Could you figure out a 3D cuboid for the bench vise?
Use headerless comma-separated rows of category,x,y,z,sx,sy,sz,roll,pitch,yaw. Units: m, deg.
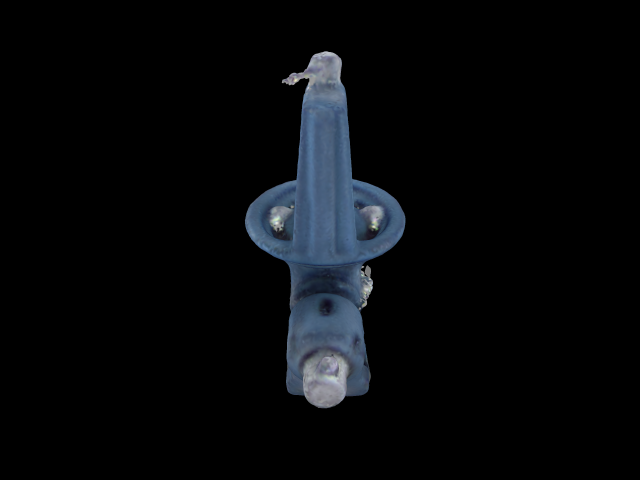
bench vise,0.015,-0.001,0.402,0.121,0.220,0.207,-14,52,-11
